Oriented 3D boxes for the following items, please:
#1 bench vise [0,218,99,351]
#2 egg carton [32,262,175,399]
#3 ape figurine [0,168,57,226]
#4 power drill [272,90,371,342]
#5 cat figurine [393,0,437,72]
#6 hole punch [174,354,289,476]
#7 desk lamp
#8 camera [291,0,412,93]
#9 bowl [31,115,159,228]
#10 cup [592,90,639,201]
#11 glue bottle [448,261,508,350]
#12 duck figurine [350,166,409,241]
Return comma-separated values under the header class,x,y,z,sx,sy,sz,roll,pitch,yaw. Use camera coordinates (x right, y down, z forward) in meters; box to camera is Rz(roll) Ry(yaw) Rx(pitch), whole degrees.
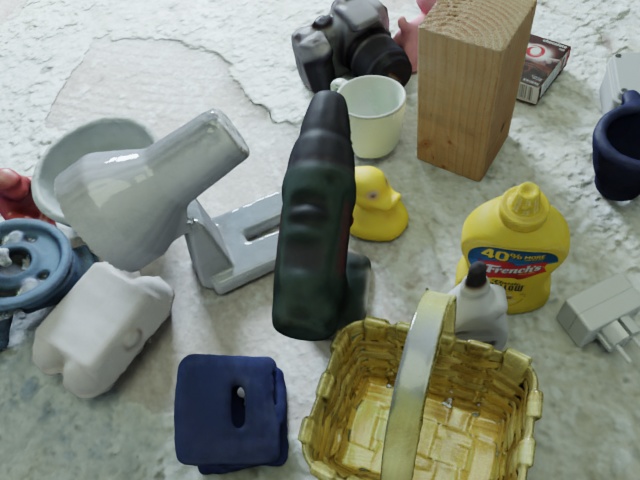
class,x,y,z,sx,sy,sz,roll,pitch,yaw
bench vise,-0.359,0.040,0.592,0.121,0.220,0.208,36,71,26
egg carton,-0.235,0.094,0.629,0.107,0.069,0.150,25,66,21
ape figurine,-0.381,-0.055,0.727,0.076,0.092,0.078,15,63,17
power drill,0.005,0.002,0.565,0.075,0.209,0.229,2,60,10
cat figurine,0.148,-0.316,0.786,0.128,0.118,0.067,-43,62,-16
hole punch,-0.082,0.163,0.552,0.101,0.091,0.108,-9,59,4
desk lamp,-0.135,-0.035,0.606,0.203,0.214,0.117,-25,59,-6
camera,0.050,-0.256,0.775,0.143,0.101,0.136,-29,59,-9
bowl,-0.270,-0.074,0.731,0.167,0.075,0.167,-4,59,7
cup,0.342,-0.099,0.640,0.091,0.095,0.118,1,60,10
glue bottle,0.140,0.064,0.528,0.078,0.173,0.037,-5,59,6
duck figurine,0.053,-0.054,0.663,0.104,0.086,0.077,32,69,24
